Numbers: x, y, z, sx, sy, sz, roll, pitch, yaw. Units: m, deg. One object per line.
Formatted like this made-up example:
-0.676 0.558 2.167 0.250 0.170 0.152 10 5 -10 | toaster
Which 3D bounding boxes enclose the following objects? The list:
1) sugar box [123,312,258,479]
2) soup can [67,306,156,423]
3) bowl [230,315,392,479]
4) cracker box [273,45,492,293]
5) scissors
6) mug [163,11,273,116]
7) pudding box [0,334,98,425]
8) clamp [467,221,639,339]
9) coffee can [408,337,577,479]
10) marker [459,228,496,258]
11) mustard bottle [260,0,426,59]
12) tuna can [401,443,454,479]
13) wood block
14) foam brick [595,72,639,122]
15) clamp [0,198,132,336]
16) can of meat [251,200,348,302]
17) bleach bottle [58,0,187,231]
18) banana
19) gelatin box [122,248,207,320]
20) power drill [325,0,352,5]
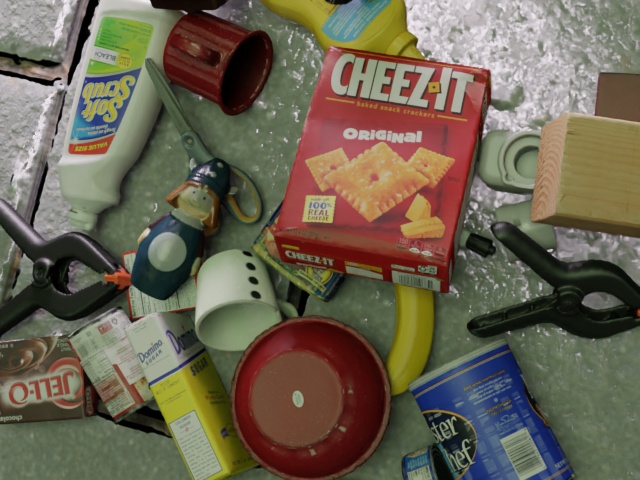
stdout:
-0.127 0.158 1.073 0.048 0.093 0.176 -28 78 11 | sugar box
-0.208 0.129 1.103 0.068 0.068 0.102 -32 88 11 | soup can
-0.016 0.149 1.003 0.162 0.055 0.162 -2 81 14 | bowl
0.063 -0.071 1.010 0.164 0.072 0.213 11 68 11 | cracker box
-0.143 -0.085 1.116 0.096 0.016 0.202 -43 90 17 | scissors
-0.112 -0.187 1.093 0.082 0.117 0.093 27 99 22 | mug
-0.298 0.151 1.152 0.114 0.039 0.090 -7 83 16 | pudding box
0.224 0.041 0.986 0.171 0.039 0.120 2 123 5 | clamp
0.157 0.175 0.982 0.103 0.102 0.140 -29 78 12 | coffee can
0.118 -0.014 1.055 0.121 0.020 0.020 26 92 17 | marker
0.030 -0.232 1.081 0.192 0.058 0.096 41 83 16 | mustard bottle
0.108 0.236 0.999 0.034 0.086 0.086 -24 78 14 | tuna can
0.300 -0.047 0.936 0.206 0.090 0.091 9 86 -2 | wood block
0.283 -0.120 0.987 0.053 0.078 0.051 6 85 17 | foam brick
-0.295 0.028 1.154 0.210 0.036 0.164 -5 83 27 | clamp
-0.007 0.001 1.072 0.102 0.057 0.084 38 98 16 | can of meat
-0.217 -0.132 1.145 0.103 0.068 0.251 16 91 19 | bleach bottle
0.080 0.066 1.039 0.069 0.037 0.198 9 84 -25 | banana
-0.161 0.042 1.127 0.089 0.030 0.073 -11 83 15 | gelatin box
0.026 -0.335 1.068 0.184 0.057 0.188 -38 74 -19 | power drill
